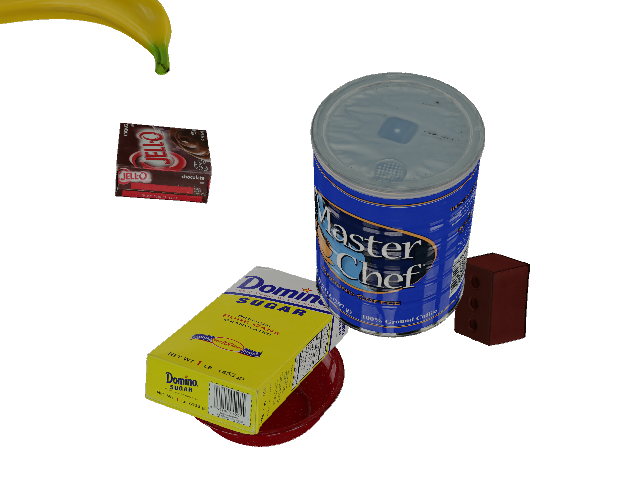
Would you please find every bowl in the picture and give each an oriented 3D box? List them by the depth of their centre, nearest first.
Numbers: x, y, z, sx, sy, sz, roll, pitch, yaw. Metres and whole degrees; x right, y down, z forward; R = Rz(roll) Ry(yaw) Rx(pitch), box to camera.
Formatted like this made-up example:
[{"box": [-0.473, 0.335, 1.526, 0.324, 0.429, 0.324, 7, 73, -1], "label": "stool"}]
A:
[{"box": [-0.055, 0.149, 1.047, 0.162, 0.055, 0.162, -3, 37, 2], "label": "bowl"}]

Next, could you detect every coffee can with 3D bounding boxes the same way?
[{"box": [0.046, -0.020, 0.678, 0.103, 0.103, 0.140, 0, -41, 1], "label": "coffee can"}]

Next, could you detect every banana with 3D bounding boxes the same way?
[{"box": [-0.193, -0.181, 0.833, 0.198, 0.069, 0.037, 15, -38, 18], "label": "banana"}]

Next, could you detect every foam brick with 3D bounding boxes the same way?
[{"box": [0.168, 0.057, 1.050, 0.051, 0.078, 0.053, -11, 19, -35], "label": "foam brick"}]

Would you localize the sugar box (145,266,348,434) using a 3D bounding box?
[{"box": [-0.050, 0.079, 0.831, 0.093, 0.048, 0.176, 16, 29, 18], "label": "sugar box"}]

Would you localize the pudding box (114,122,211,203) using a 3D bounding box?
[{"box": [-0.156, -0.078, 1.056, 0.090, 0.039, 0.113, 5, 24, -11], "label": "pudding box"}]
